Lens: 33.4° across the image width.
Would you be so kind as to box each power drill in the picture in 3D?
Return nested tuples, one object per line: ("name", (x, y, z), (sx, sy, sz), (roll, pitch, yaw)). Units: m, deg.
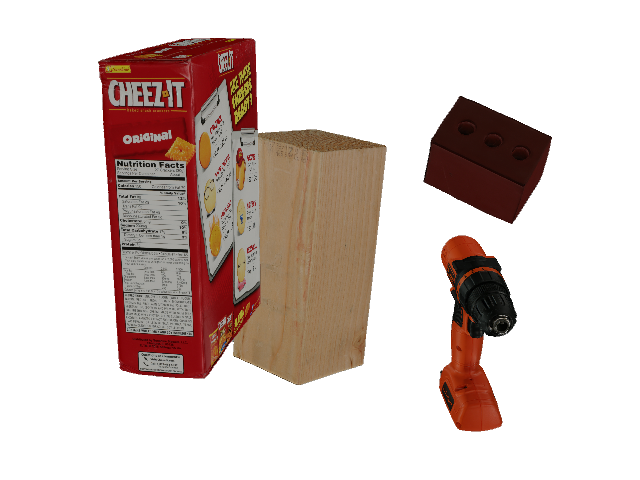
("power drill", (0.169, 0.108, 1.149), (0.057, 0.188, 0.184), (-2, 24, -4))

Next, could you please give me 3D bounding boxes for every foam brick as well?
("foam brick", (0.124, -0.059, 0.794), (0.078, 0.053, 0.051), (26, -31, 14))

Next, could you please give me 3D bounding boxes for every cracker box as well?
("cracker box", (-0.095, -0.030, 0.762), (0.072, 0.214, 0.164), (2, 15, 10))

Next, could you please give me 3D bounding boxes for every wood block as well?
("wood block", (-0.012, 0.011, 0.958), (0.090, 0.206, 0.090), (18, 19, 40))
